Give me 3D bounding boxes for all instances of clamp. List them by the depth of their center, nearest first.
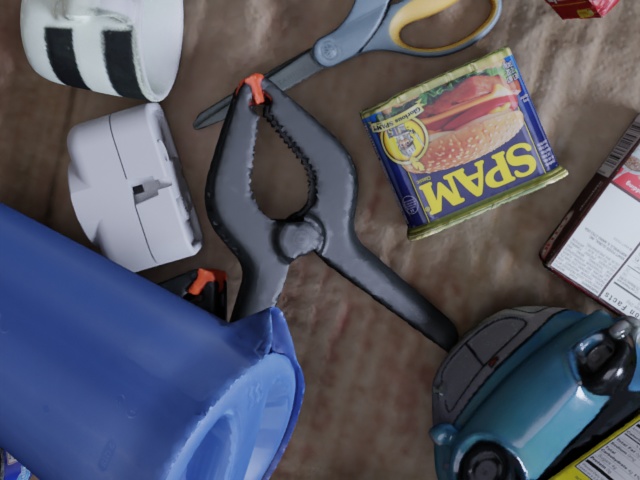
[{"bbox_3d":[-0.004,0.001,0.651,0.164,0.036,0.210,-10,96,-13],"label":"clamp"},{"bbox_3d":[-0.121,0.086,0.680,0.120,0.039,0.171,25,93,5],"label":"clamp"}]

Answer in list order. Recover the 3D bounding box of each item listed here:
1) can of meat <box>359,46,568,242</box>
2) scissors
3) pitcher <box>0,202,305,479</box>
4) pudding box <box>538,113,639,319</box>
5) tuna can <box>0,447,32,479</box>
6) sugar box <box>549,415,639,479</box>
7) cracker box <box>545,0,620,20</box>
[{"bbox_3d":[0.084,-0.058,0.639,0.102,0.057,0.084,-23,94,6],"label":"can of meat"},{"bbox_3d":[0.008,-0.136,0.651,0.202,0.016,0.096,-13,97,5],"label":"scissors"},{"bbox_3d":[-0.145,0.077,0.597,0.243,0.149,0.145,28,137,23],"label":"pitcher"},{"bbox_3d":[0.203,-0.007,0.650,0.090,0.039,0.113,34,101,-4],"label":"pudding box"},{"bbox_3d":[-0.223,0.131,0.679,0.086,0.033,0.086,3,97,27],"label":"tuna can"},{"bbox_3d":[0.175,0.157,0.619,0.176,0.048,0.093,-29,132,-26],"label":"sugar box"},{"bbox_3d":[0.112,-0.239,0.517,0.213,0.072,0.164,42,96,-12],"label":"cracker box"}]
